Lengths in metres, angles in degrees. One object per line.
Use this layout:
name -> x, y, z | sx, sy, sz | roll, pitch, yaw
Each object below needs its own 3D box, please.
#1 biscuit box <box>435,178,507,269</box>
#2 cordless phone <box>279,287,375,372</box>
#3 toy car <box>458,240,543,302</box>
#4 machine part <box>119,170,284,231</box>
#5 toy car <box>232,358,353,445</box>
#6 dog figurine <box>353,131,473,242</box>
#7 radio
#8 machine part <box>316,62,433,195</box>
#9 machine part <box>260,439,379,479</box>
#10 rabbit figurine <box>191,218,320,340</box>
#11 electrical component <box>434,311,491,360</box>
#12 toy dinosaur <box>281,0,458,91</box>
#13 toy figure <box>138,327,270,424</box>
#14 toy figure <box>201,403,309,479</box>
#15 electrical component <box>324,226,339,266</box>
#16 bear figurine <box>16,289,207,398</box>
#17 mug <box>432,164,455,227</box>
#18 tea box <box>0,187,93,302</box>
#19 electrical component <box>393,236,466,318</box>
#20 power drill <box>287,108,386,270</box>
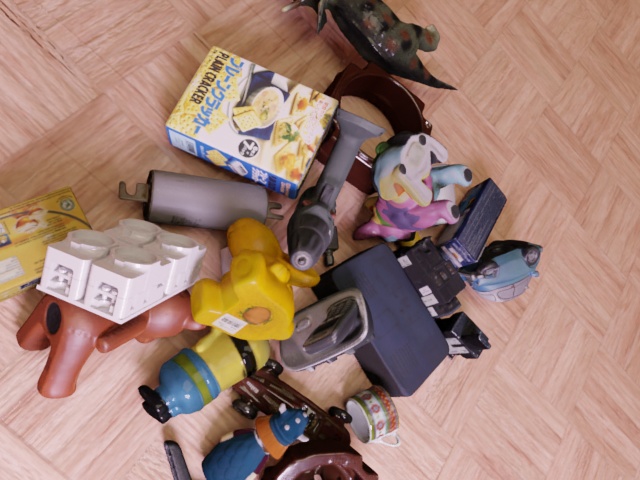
biscuit box -> 0.286, -0.033, 1.008 | 0.063, 0.059, 0.203 | 47, 51, -9
cordless phone -> -0.006, 0.138, 0.734 | 0.088, 0.147, 0.184 | 64, 18, 3
toy car -> 0.338, 0.064, 1.001 | 0.162, 0.109, 0.102 | -22, 103, -22
machine part -> -0.166, -0.053, 0.787 | 0.243, 0.079, 0.079 | 7, 72, -27
toy car -> -0.036, 0.249, 0.778 | 0.202, 0.053, 0.089 | 41, 64, -12
dog figurine -> 0.114, -0.067, 0.851 | 0.191, 0.219, 0.108 | 32, 62, -25
radio -> 0.103, 0.127, 0.875 | 0.131, 0.073, 0.229 | -33, 93, -32
machine part -> 0.092, -0.200, 0.960 | 0.201, 0.087, 0.201 | 34, 64, -15
machine part -> -0.003, 0.359, 0.732 | 0.179, 0.056, 0.179 | -1, 94, -20
rabbit figurine -> -0.079, 0.041, 0.726 | 0.162, 0.122, 0.173 | 24, 34, -32
electrical component -> 0.244, 0.161, 0.910 | 0.075, 0.119, 0.048 | 44, 61, -6
toy dinosaur -> 0.100, -0.382, 0.984 | 0.404, 0.131, 0.192 | 39, 55, -9
toy figure -> -0.149, 0.174, 0.723 | 0.089, 0.082, 0.180 | 46, 56, 10
toy figure -> -0.083, 0.269, 0.714 | 0.154, 0.058, 0.064 | -32, 110, -3
electrical component -> -0.002, -0.003, 0.888 | 0.063, 0.021, 0.094 | 4, 74, -26
bear figurine -> -0.255, 0.108, 0.687 | 0.120, 0.132, 0.195 | 44, 20, 29
mug -> 0.204, -0.078, 0.979 | 0.109, 0.081, 0.107 | -10, 87, -54
tea box -> -0.373, 0.012, 0.665 | 0.169, 0.068, 0.098 | -25, 88, -32
electrical component -> 0.176, 0.069, 0.905 | 0.058, 0.115, 0.134 | -33, 92, -27
power drill -> 0.018, -0.076, 0.753 | 0.086, 0.232, 0.207 | 19, 104, -3
